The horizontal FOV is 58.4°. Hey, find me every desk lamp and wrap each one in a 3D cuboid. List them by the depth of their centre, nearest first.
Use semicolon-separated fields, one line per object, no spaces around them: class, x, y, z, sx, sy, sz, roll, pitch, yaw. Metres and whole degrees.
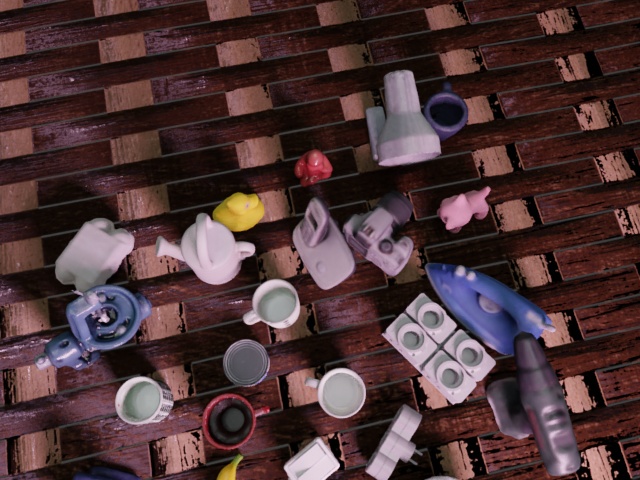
desk lamp;0.154;-0.220;1.125;0.118;0.213;0.203;-8;74;-3

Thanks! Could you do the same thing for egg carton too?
egg carton;-0.438;0.033;1.116;0.107;0.069;0.150;29;75;8

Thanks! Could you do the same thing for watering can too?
watering can;-0.213;0.016;1.060;0.173;0.194;0.101;-22;75;-7

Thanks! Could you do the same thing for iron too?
iron;0.313;0.109;1.068;0.258;0.141;0.119;36;76;9

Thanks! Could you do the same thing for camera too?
camera;0.135;-0.025;1.126;0.143;0.101;0.137;40;77;10

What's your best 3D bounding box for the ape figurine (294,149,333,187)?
ape figurine;-0.012;-0.155;1.167;0.077;0.092;0.076;15;74;4

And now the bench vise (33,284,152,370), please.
bench vise;-0.404;0.160;1.001;0.121;0.220;0.207;34;76;9

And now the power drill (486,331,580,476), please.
power drill;0.358;0.280;0.983;0.075;0.208;0.229;-17;74;-6

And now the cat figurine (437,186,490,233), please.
cat figurine;0.283;-0.065;1.131;0.128;0.118;0.067;-32;76;-9

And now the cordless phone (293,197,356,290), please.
cordless phone;0.010;0.004;1.071;0.094;0.185;0.147;-30;76;-9

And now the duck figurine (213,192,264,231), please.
duck figurine;-0.165;-0.064;1.140;0.104;0.086;0.077;-17;74;-6

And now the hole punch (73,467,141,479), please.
hole punch;-0.371;0.452;0.982;0.108;0.091;0.101;11;74;3

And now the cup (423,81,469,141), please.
cup;0.256;-0.262;1.201;0.091;0.095;0.118;5;73;1

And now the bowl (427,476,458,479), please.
bowl;0.210;0.494;0.987;0.167;0.075;0.167;0;74;-1
